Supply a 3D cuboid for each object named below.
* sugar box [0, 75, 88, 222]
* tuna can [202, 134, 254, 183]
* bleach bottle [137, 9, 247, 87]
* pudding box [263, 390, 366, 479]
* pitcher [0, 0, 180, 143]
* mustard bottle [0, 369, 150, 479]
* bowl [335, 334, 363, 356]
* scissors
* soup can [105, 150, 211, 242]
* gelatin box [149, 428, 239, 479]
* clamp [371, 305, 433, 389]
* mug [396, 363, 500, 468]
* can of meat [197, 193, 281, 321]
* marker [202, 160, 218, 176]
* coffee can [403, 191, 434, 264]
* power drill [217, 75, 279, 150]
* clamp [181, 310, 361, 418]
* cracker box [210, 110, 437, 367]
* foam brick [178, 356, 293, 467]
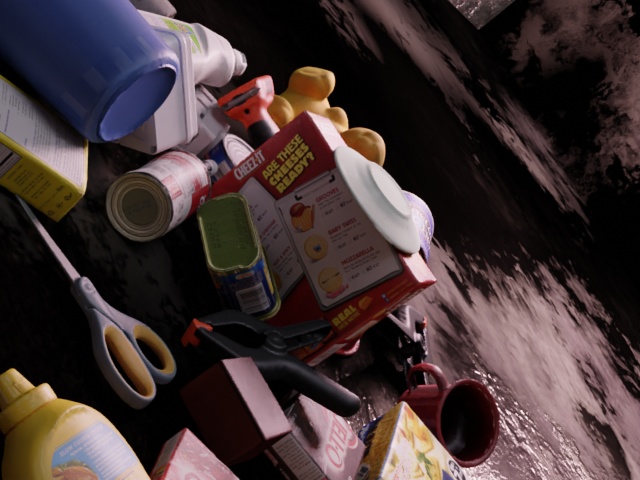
[{"bbox_3d":[-0.272,-0.097,0.877,0.176,0.048,0.093,35,24,-31],"label":"sugar box"},{"bbox_3d":[-0.095,-0.081,1.237,0.086,0.034,0.086,43,22,-23],"label":"tuna can"},{"bbox_3d":[-0.173,-0.198,1.147,0.250,0.068,0.103,-1,54,-49],"label":"bleach bottle"},{"bbox_3d":[-0.005,0.188,0.977,0.090,0.039,0.113,50,20,-5],"label":"pudding box"},{"bbox_3d":[-0.241,-0.199,0.952,0.243,0.145,0.149,46,25,10],"label":"pitcher"},{"bbox_3d":[-0.149,0.164,0.687,0.191,0.058,0.096,53,25,3],"label":"mustard bottle"},{"bbox_3d":[0.010,0.050,1.215,0.162,0.055,0.162,43,22,-23],"label":"bowl"},{"bbox_3d":[-0.179,0.049,0.876,0.202,0.016,0.096,60,21,19],"label":"scissors"},{"bbox_3d":[-0.151,-0.043,1.008,0.068,0.069,0.102,51,21,-3],"label":"soup can"},{"bbox_3d":[-0.088,0.196,0.803,0.089,0.030,0.073,47,21,-12],"label":"gelatin box"},{"bbox_3d":[0.104,0.125,1.279,0.210,0.036,0.164,-69,138,-69],"label":"clamp"},{"bbox_3d":[0.128,0.187,1.151,0.093,0.082,0.117,-33,103,-36],"label":"mug"},{"bbox_3d":[-0.080,0.018,1.025,0.084,0.057,0.102,76,-3,-50],"label":"can of meat"},{"bbox_3d":[-0.144,-0.073,1.144,0.020,0.020,0.121,54,21,5],"label":"marker"},{"bbox_3d":[0.094,0.005,1.395,0.103,0.103,0.140,48,21,-11],"label":"coffee can"},{"bbox_3d":[-0.040,-0.099,1.244,0.187,0.057,0.184,59,11,-5],"label":"power drill"},{"bbox_3d":[-0.040,0.109,0.971,0.171,0.039,0.120,9,29,-33],"label":"clamp"},{"bbox_3d":[-0.007,0.001,1.103,0.214,0.164,0.072,57,19,13],"label":"cracker box"},{"bbox_3d":[-0.070,0.144,0.896,0.078,0.051,0.052,59,21,16],"label":"foam brick"}]
